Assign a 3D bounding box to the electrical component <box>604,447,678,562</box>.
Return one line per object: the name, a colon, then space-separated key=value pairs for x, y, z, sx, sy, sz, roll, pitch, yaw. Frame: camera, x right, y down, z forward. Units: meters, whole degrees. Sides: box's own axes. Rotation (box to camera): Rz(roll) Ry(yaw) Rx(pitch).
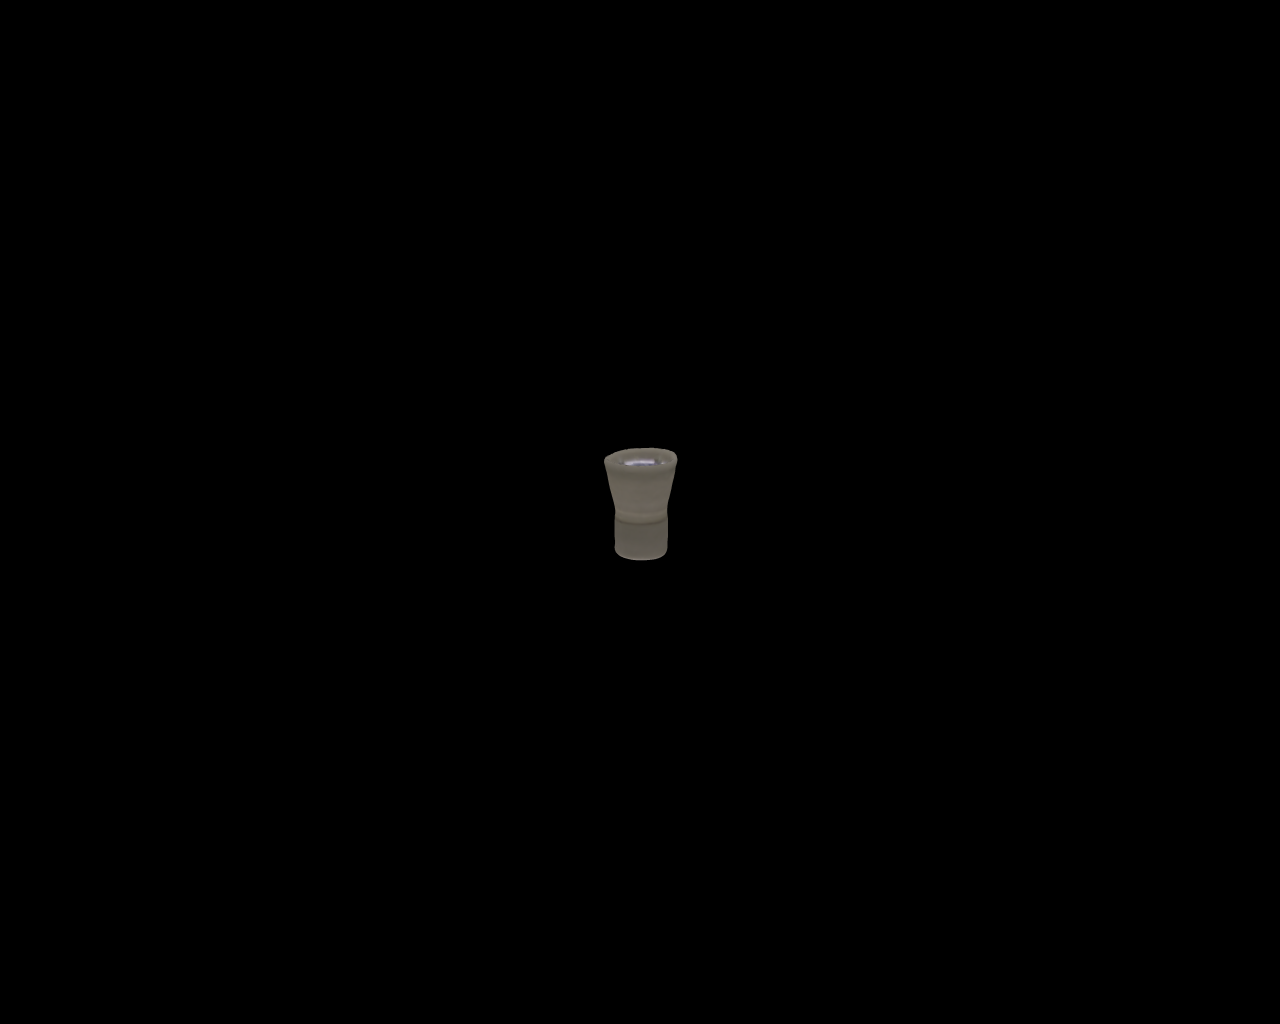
electrical component: x=0.001 y=-0.003 z=0.650 sx=0.044 sy=0.065 sz=0.044 roll=0 pitch=18 yaw=0
